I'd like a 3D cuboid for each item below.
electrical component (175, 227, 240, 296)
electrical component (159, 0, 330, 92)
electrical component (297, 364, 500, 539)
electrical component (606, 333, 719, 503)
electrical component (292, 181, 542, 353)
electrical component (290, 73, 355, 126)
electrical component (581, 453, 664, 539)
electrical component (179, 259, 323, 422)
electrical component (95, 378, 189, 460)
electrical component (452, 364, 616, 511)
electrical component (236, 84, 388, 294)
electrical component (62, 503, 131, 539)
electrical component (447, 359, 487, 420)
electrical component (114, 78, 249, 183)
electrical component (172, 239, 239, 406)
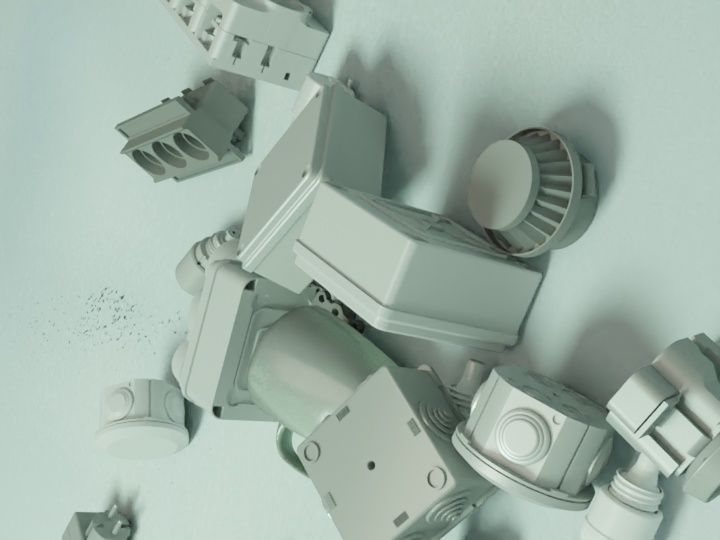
[{"bbox_3d":[-0.127,-0.009,0.925,0.078,0.040,0.040,-46,48,37],"label":"electrical component"},{"bbox_3d":[-0.099,-0.217,0.894,0.150,0.089,0.061,52,123,45],"label":"electrical component"},{"bbox_3d":[0.020,0.113,0.624,0.099,0.048,0.099,-45,58,22],"label":"electrical component"},{"bbox_3d":[0.157,0.069,0.498,0.057,0.078,0.058,47,120,25],"label":"electrical component"},{"bbox_3d":[0.033,-0.002,0.649,0.109,0.109,0.056,36,108,51],"label":"electrical component"},{"bbox_3d":[-0.034,-0.114,0.824,0.040,0.040,0.078,50,121,47],"label":"electrical component"},{"bbox_3d":[0.137,0.117,0.543,0.035,0.035,0.061,35,108,51],"label":"electrical component"},{"bbox_3d":[-0.084,0.053,0.819,0.057,0.078,0.113,25,102,50],"label":"electrical component"},{"bbox_3d":[-0.191,0.133,0.946,0.080,0.080,0.051,-37,49,43],"label":"electrical component"},{"bbox_3d":[0.094,0.088,0.571,0.080,0.080,0.051,37,106,51],"label":"electrical component"},{"bbox_3d":[-0.033,-0.058,0.769,0.108,0.056,0.108,-46,26,38],"label":"electrical component"},{"bbox_3d":[-0.240,0.252,1.009,0.076,0.047,0.065,-58,40,27],"label":"electrical component"},{"bbox_3d":[0.062,0.084,0.651,0.035,0.035,0.061,23,98,53],"label":"electrical component"},{"bbox_3d":[-0.157,-0.125,0.967,0.121,0.079,0.063,-8,46,52],"label":"electrical component"},{"bbox_3d":[-0.118,0.037,0.890,0.074,0.052,0.138,42,115,50],"label":"electrical component"}]
